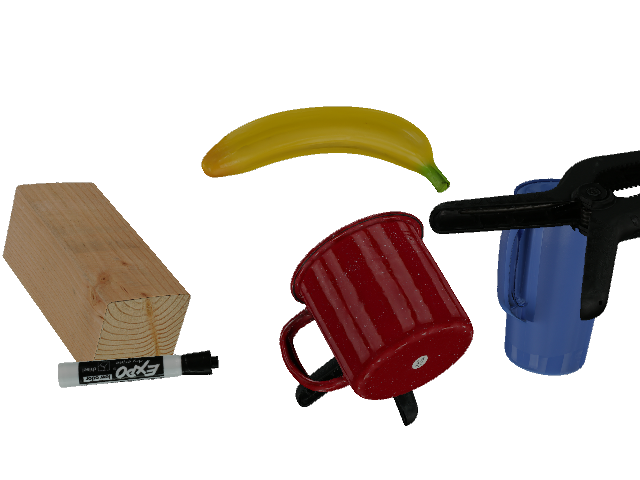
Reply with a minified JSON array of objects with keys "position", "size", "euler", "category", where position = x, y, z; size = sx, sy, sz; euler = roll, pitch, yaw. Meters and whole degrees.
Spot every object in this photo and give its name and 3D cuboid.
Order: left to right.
[{"position":[-0.224,0.033,1.048],"size":[0.090,0.091,0.206],"euler":[-5,36,-40],"category":"wood block"},{"position":[-0.139,0.098,0.817],"size":[0.121,0.020,0.020],"euler":[-4,0,-6],"category":"marker"},{"position":[0.005,-0.077,0.845],"size":[0.197,0.069,0.037],"euler":[2,-42,-9],"category":"banana"},{"position":[0.030,0.049,0.650],"size":[0.117,0.081,0.093],"euler":[-31,-29,4],"category":"mug"},{"position":[0.063,0.115,1.061],"size":[0.120,0.039,0.171],"euler":[18,50,21],"category":"clamp"},{"position":[0.298,0.051,1.386],"size":[0.149,0.243,0.145],"euler":[5,22,5],"category":"pitcher"},{"position":[0.213,-0.016,0.820],"size":[0.209,0.036,0.165],"euler":[-22,40,-22],"category":"clamp"}]
